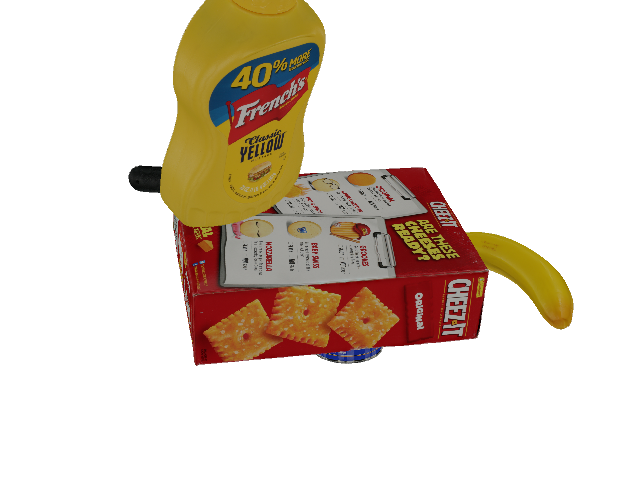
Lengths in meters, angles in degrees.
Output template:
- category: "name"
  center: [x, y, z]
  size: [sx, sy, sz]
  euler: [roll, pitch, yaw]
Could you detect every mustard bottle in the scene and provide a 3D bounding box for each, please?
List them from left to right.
- category: "mustard bottle"
  center: [-0.044, -0.096, 0.642]
  size: [0.096, 0.192, 0.058]
  euler: [-22, 56, -30]

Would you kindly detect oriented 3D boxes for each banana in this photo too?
- category: "banana"
  center: [0.188, 0.032, 1.049]
  size: [0.069, 0.037, 0.198]
  euler: [-35, 36, -20]

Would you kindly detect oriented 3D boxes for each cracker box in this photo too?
- category: "cracker box"
  center: [-0.001, 0.015, 0.822]
  size: [0.213, 0.072, 0.164]
  euler: [-4, 32, -11]

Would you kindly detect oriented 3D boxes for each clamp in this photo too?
- category: "clamp"
  center: [-0.097, -0.056, 1.033]
  size: [0.172, 0.039, 0.120]
  euler: [16, 30, 36]

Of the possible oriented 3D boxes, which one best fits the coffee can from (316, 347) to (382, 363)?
- category: "coffee can"
  center: [0.038, 0.089, 1.518]
  size: [0.103, 0.140, 0.103]
  euler: [-1, 21, 0]
